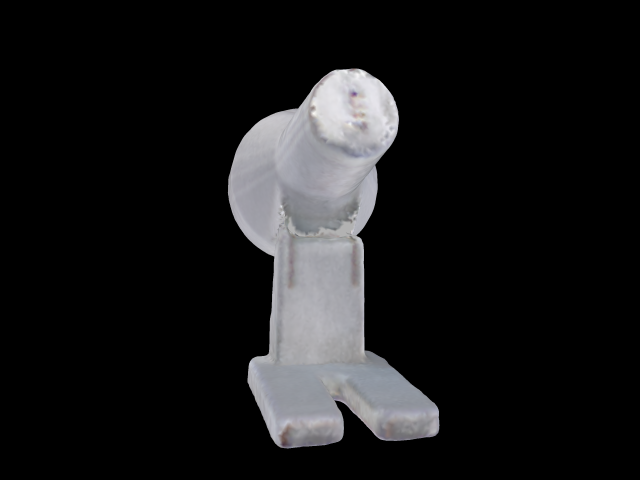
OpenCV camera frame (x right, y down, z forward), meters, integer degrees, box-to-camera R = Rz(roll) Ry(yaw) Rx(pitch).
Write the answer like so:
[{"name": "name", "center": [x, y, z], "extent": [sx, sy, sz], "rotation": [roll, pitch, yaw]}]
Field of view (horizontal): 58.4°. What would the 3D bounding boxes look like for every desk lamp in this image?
[{"name": "desk lamp", "center": [0.004, 0.001, 0.400], "extent": [0.118, 0.213, 0.203], "rotation": [-1, 5, -15]}]
